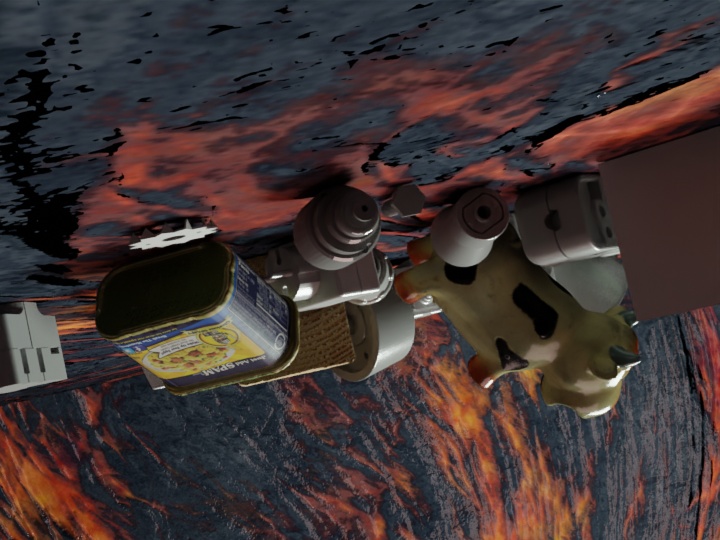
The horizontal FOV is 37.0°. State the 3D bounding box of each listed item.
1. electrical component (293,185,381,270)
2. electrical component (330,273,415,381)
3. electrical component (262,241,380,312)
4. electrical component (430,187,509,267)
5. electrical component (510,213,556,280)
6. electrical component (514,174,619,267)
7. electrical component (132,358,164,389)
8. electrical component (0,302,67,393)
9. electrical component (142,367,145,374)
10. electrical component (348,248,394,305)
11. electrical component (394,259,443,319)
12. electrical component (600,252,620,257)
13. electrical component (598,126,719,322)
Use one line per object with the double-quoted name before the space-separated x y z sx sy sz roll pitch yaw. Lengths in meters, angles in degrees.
"electrical component" -0.008 -0.024 0.552 0.040 0.040 0.078 -11 175 -17
"electrical component" 0.005 0.043 0.997 0.060 0.108 0.108 -16 178 -37
"electrical component" -0.039 0.002 0.729 0.077 0.047 0.066 -8 173 -44
"electrical component" 0.074 -0.030 0.705 0.044 0.044 0.065 -12 170 -10
"electrical component" 0.116 -0.008 0.908 0.077 0.065 0.047 -17 174 40
"electrical component" 0.155 -0.035 0.770 0.059 0.053 0.095 -17 174 37
"electrical component" -0.150 0.048 0.796 0.043 0.077 0.079 -15 174 23
"electrical component" -0.247 0.055 0.746 0.050 0.055 0.089 -13 175 6
"electrical component" -0.165 0.054 0.931 0.054 0.059 0.095 -11 175 -16
"electrical component" 0.000 0.000 0.839 0.048 0.048 0.062 -13 168 5
"electrical component" 0.044 0.023 1.104 0.062 0.061 0.096 -10 174 -32
"electrical component" 0.221 -0.042 0.885 0.056 0.050 0.089 -13 175 1
"electrical component" 0.256 -0.041 0.665 0.186 0.105 0.060 -16 174 35
